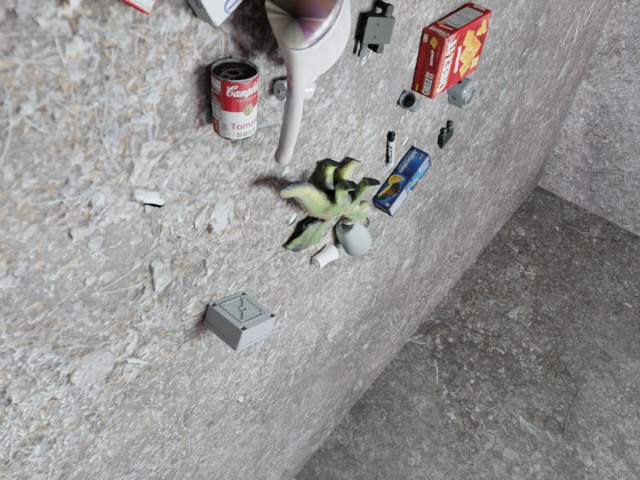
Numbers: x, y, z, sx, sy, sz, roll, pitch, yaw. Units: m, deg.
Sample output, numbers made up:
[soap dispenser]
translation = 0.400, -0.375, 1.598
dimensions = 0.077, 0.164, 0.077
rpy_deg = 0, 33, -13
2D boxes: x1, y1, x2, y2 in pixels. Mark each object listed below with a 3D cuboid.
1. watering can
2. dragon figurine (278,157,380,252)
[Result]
[watering can]
translation = -0.020, -0.286, 0.764
dimensions = 0.104, 0.347, 0.224
rpy_deg = 16, 1, 6
[dragon figurine]
translation = 0.003, -0.058, 1.151
dimensions = 0.124, 0.238, 0.413
rpy_deg = 43, 34, 24
